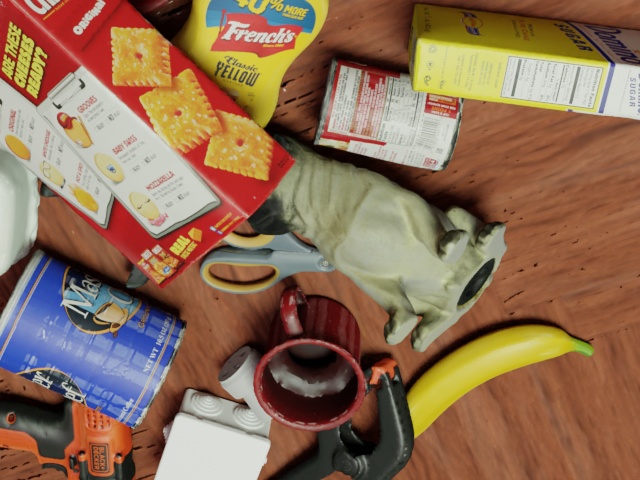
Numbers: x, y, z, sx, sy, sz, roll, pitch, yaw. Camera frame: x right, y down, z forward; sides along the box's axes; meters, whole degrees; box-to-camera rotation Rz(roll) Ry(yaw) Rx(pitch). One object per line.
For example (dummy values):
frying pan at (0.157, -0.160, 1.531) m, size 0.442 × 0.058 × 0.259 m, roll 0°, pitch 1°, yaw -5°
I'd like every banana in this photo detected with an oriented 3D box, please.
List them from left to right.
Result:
banana at (0.137, 0.120, 0.933) m, size 0.198 × 0.037 × 0.069 m, roll -27°, pitch 112°, yaw 18°

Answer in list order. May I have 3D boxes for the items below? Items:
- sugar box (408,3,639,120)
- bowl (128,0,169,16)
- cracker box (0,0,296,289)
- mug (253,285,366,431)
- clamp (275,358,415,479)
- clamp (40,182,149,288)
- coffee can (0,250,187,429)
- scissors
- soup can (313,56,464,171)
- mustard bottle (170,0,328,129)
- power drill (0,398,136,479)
sugar box at (0.153, -0.130, 0.767) m, size 0.176 × 0.093 × 0.048 m, roll 5°, pitch 119°, yaw 1°
bowl at (-0.152, -0.240, 0.752) m, size 0.162 × 0.055 × 0.162 m, roll 2°, pitch 118°, yaw 3°
cracker box at (-0.143, -0.080, 0.758) m, size 0.213 × 0.072 × 0.164 m, roll 44°, pitch 146°, yaw -7°
mug at (-0.010, 0.091, 0.904) m, size 0.093 × 0.081 × 0.117 m, roll -16°, pitch 116°, yaw 12°
clamp at (0.039, 0.206, 0.961) m, size 0.165 × 0.036 × 0.210 m, roll 31°, pitch 116°, yaw 19°
clamp at (-0.141, -0.048, 0.865) m, size 0.120 × 0.039 × 0.172 m, roll 40°, pitch 109°, yaw -22°
coffee can at (-0.198, 0.084, 0.903) m, size 0.140 × 0.102 × 0.103 m, roll 27°, pitch 117°, yaw -10°
scissors at (-0.006, 0.001, 0.893) m, size 0.202 × 0.016 × 0.096 m, roll -8°, pitch 117°, yaw 8°
soup can at (0.052, -0.095, 0.808) m, size 0.102 × 0.068 × 0.068 m, roll 12°, pitch 118°, yaw -3°
mustard bottle at (-0.048, -0.160, 0.765) m, size 0.096 × 0.058 × 0.192 m, roll 14°, pitch 130°, yaw -26°
power drill at (-0.266, 0.206, 1.001) m, size 0.187 × 0.057 × 0.184 m, roll 3°, pitch 115°, yaw 0°
